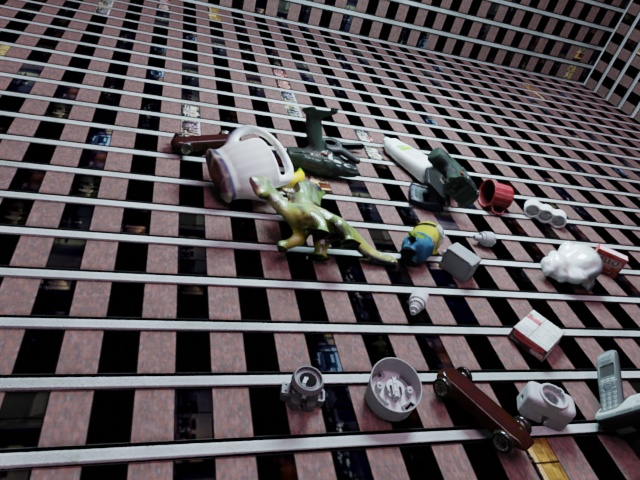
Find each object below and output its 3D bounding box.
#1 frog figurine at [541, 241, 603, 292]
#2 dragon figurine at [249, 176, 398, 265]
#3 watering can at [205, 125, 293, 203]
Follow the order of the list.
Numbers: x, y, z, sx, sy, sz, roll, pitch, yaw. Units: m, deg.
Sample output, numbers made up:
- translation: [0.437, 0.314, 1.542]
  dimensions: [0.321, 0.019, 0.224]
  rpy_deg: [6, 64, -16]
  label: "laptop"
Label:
- translation: [0.693, 0.062, 1.431]
  dimensions: [0.159, 0.120, 0.141]
  rpy_deg: [20, 52, -16]
  label: "frog figurine"
- translation: [0.004, -0.064, 1.274]
  dimensions: [0.408, 0.120, 0.248]
  rpy_deg: [17, 43, -31]
  label: "dragon figurine"
- translation: [-0.164, -0.156, 1.351]
  dimensions: [0.226, 0.102, 0.352]
  rpy_deg: [-20, 69, -24]
  label: "watering can"
